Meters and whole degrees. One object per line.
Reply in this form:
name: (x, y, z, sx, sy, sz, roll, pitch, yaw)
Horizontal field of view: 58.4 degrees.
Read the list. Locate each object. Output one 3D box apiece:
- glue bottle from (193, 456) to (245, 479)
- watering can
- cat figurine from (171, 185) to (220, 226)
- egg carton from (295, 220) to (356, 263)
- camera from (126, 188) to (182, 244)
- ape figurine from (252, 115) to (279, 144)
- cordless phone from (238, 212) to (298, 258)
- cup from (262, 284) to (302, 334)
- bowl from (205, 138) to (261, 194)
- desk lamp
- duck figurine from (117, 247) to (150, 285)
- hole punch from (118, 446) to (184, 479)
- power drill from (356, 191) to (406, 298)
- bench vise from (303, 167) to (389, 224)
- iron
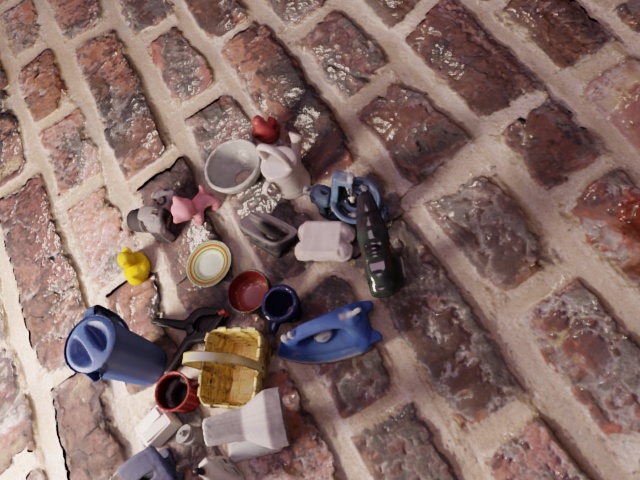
glue bottle: (-0.224, 0.493, 1.216, 0.037, 0.173, 0.078, -46, 61, -5)
watering can: (-0.099, -0.198, 1.469, 0.100, 0.194, 0.173, 2, 68, 20)
cat figurine: (-0.349, -0.095, 1.553, 0.067, 0.118, 0.128, 38, 83, 29)
egg carton: (0.013, 0.005, 1.412, 0.150, 0.069, 0.107, 0, 67, 19)
camera: (-0.466, -0.073, 1.593, 0.136, 0.101, 0.143, 2, 68, 20)
ape figurine: (-0.159, -0.317, 1.602, 0.077, 0.092, 0.076, -25, 61, 7)
cordless phone: (-0.148, -0.042, 1.422, 0.147, 0.185, 0.094, 24, 77, 26)
cup: (-0.084, 0.174, 1.355, 0.091, 0.095, 0.118, 8, 70, 22)
bowl: (-0.228, -0.192, 1.579, 0.167, 0.075, 0.167, -7, 65, 16)
desk lamp: (-0.140, 0.397, 1.207, 0.203, 0.214, 0.118, -19, 62, 10)
duck figurine: (-0.514, 0.067, 1.555, 0.077, 0.086, 0.104, -21, 62, 9)
hole punch: (-0.384, 0.533, 1.300, 0.108, 0.091, 0.101, -35, 61, 2)
power drill: (0.134, 0.031, 1.280, 0.075, 0.209, 0.229, -14, 63, 13)
bench vise: (0.045, -0.100, 1.362, 0.207, 0.220, 0.121, -3, 66, 18)
iron: (0.000, 0.209, 1.285, 0.258, 0.142, 0.118, -20, 62, 9)
